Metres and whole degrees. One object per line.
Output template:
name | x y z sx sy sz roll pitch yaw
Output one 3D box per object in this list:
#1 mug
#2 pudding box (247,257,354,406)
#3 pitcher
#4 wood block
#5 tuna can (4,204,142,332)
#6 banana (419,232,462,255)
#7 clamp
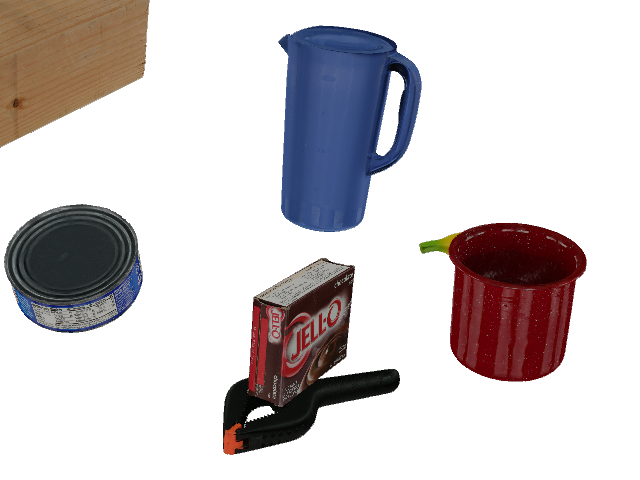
mug | 0.130 0.039 0.754 0.093 0.081 0.117 -7 29 -14
pudding box | -0.015 0.074 0.892 0.039 0.090 0.113 16 25 24
pitcher | 0.024 -0.136 1.325 0.144 0.243 0.149 -3 25 -21
wood block | -0.251 -0.159 0.912 0.090 0.091 0.205 30 42 21
tuna can | -0.160 0.018 0.699 0.086 0.086 0.034 0 -42 1
banana | 0.186 0.032 1.050 0.069 0.037 0.198 -35 37 -20
clamp | -0.024 0.158 1.092 0.165 0.036 0.209 16 30 21
